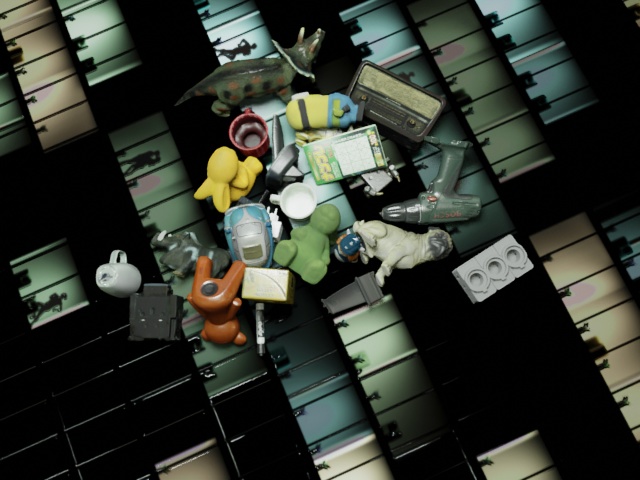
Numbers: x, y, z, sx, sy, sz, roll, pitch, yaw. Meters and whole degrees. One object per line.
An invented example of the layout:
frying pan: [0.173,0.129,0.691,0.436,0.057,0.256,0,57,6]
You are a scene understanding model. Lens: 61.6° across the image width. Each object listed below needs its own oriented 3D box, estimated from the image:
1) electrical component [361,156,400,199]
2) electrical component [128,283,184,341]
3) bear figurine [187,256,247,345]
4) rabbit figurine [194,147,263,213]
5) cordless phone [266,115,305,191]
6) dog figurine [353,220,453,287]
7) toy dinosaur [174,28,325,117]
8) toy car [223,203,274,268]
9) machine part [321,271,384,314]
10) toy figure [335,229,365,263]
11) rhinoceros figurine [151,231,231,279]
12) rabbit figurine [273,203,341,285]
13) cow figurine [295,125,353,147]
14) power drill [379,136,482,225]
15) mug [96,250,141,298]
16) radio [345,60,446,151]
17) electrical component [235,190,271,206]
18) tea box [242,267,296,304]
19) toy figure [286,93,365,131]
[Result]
electrical component: [0.143,-0.147,1.287,0.102,0.045,0.078,-34,81,-4]
electrical component: [-0.380,0.168,1.246,0.115,0.058,0.134,-1,80,0]
bear figurine: [-0.218,0.145,1.199,0.120,0.195,0.132,6,54,10]
rabbit figurine: [-0.224,-0.152,1.241,0.122,0.173,0.162,30,78,4]
cordless phone: [-0.091,-0.217,1.258,0.089,0.146,0.184,-5,82,-6]
dog figurine: [0.191,-0.003,1.242,0.190,0.121,0.172,-26,83,-17]
toy dinosaur: [-0.167,-0.382,1.272,0.405,0.192,0.131,-15,77,-2]
toy car: [-0.156,0.005,1.191,0.109,0.103,0.161,-9,109,-6]
machine part: [0.072,0.129,1.229,0.139,0.039,0.084,-23,104,6]
toy figure: [0.064,0.020,1.203,0.064,0.154,0.058,26,82,3]
rhinoceros figurine: [-0.306,0.035,1.259,0.190,0.073,0.112,16,82,5]
rabbit figurine: [-0.002,-0.004,1.213,0.121,0.159,0.170,34,101,6]
cow figurine: [0.029,-0.258,1.304,0.167,0.068,0.098,18,75,5]
power drill: [0.262,-0.134,1.238,0.232,0.086,0.207,5,97,-2]
mug: [-0.469,0.077,1.242,0.081,0.107,0.109,5,82,2]
radio: [0.173,-0.323,1.304,0.230,0.073,0.131,29,82,8]
electrical component: [-0.168,-0.074,1.273,0.048,0.075,0.119,30,87,8]
tea box: [-0.109,0.104,1.188,0.098,0.169,0.068,4,80,5]
toy figure: [0.011,-0.294,1.240,0.180,0.082,0.089,6,65,2]
